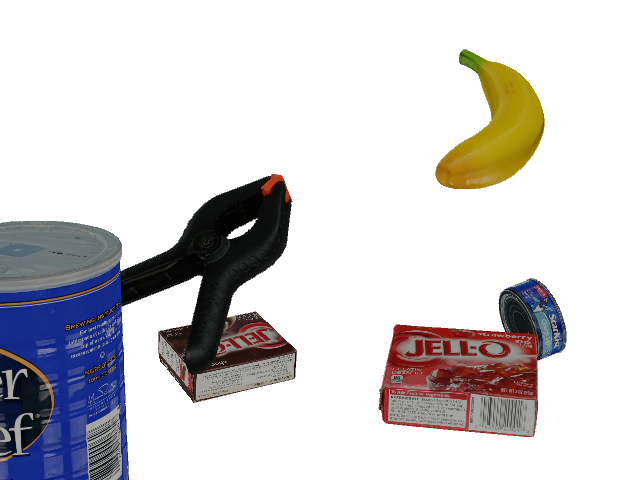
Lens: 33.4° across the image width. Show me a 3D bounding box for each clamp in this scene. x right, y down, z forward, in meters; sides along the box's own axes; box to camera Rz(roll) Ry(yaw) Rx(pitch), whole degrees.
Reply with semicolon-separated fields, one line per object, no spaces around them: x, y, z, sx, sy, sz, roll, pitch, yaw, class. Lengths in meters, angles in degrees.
-0.089;0.014;0.781;0.120;0.171;0.039;21;-35;23;clamp

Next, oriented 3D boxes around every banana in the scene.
0.123;-0.080;0.755;0.069;0.037;0.197;9;32;7;banana

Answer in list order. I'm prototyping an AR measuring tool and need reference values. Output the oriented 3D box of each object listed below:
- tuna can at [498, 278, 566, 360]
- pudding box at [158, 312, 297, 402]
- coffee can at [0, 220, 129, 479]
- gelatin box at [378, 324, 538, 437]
0.227;0.086;1.150;0.033;0.086;0.086;-19;5;-14;tuna can
-0.092;0.113;1.053;0.113;0.039;0.090;-12;27;-27;pudding box
-0.151;0.070;0.548;0.103;0.140;0.103;1;16;0;coffee can
0.083;0.080;0.632;0.089;0.030;0.073;4;25;9;gelatin box
